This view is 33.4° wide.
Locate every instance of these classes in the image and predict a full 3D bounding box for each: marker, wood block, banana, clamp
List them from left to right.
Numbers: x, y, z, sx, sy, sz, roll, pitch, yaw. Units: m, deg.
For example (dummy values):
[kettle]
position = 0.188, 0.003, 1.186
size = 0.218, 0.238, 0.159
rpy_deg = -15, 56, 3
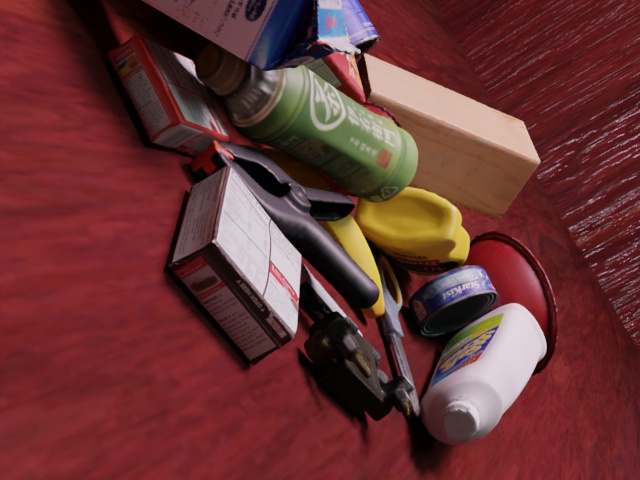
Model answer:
[clamp]
position = -0.020, -0.015, 0.795
size = 0.171, 0.039, 0.120
rpy_deg = 24, 28, -39
[banana]
position = -0.003, -0.015, 0.901
size = 0.197, 0.037, 0.069
rpy_deg = 47, 45, -29
[marker]
position = 0.010, 0.060, 0.832
size = 0.121, 0.020, 0.020
rpy_deg = 50, 19, -27
[wood block]
position = 0.121, -0.110, 1.162
size = 0.205, 0.090, 0.091
rpy_deg = 20, 32, -18

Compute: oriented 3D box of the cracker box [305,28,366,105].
[cracker box]
position = -0.052, -0.216, 0.896
size = 0.213, 0.072, 0.164
rpy_deg = 45, 25, -43

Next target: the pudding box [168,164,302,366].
[pudding box]
position = -0.052, 0.014, 0.702
size = 0.090, 0.039, 0.113
rpy_deg = 51, 17, -22

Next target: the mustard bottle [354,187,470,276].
[mustard bottle]
position = 0.097, -0.002, 1.051
size = 0.191, 0.096, 0.058
rpy_deg = 42, 56, -72

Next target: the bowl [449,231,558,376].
[bowl]
position = 0.178, 0.075, 1.133
size = 0.055, 0.162, 0.162
rpy_deg = -13, 67, -28

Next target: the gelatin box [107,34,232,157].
[gelatin box]
position = -0.105, -0.099, 0.756
size = 0.073, 0.030, 0.089
rpy_deg = 62, 14, 12

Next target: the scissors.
[scissors]
position = 0.053, 0.064, 0.952
size = 0.096, 0.016, 0.201
rpy_deg = 49, 19, -25

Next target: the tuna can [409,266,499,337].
[tuna can]
position = 0.132, 0.061, 1.061
size = 0.086, 0.086, 0.034
rpy_deg = 26, 35, -61

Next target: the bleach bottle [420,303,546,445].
[bleach bottle]
position = 0.147, 0.126, 0.962
size = 0.068, 0.103, 0.250
rpy_deg = 58, 16, 1

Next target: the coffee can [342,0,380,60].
[coffee can]
position = -0.014, -0.249, 1.141
size = 0.140, 0.103, 0.102
rpy_deg = 60, 17, 0

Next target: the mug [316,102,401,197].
[mug]
position = 0.015, -0.089, 1.001
size = 0.117, 0.093, 0.081
rpy_deg = 31, 17, 16
